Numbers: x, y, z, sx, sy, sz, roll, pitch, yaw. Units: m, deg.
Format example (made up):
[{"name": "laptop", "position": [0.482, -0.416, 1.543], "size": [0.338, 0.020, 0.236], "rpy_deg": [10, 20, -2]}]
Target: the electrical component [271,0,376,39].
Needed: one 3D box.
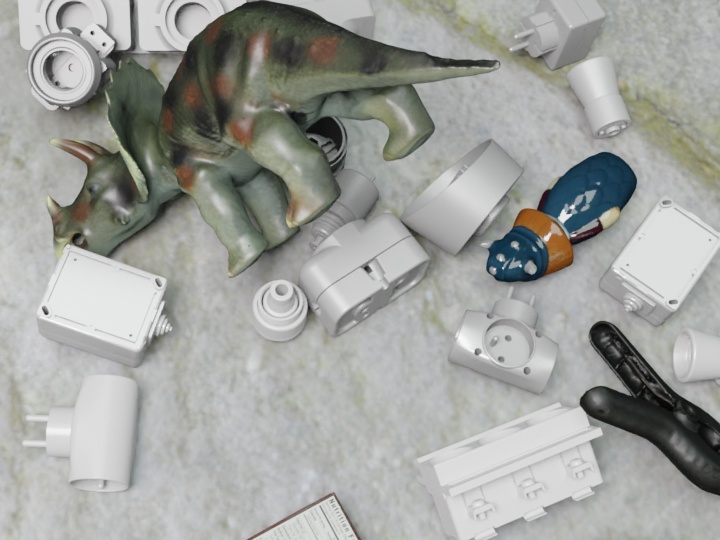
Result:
[{"name": "electrical component", "position": [-0.036, -0.219, 0.952], "size": [0.089, 0.050, 0.055], "rpy_deg": [-12, 68, -11]}]

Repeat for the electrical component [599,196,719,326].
[{"name": "electrical component", "position": [0.242, 0.000, 0.882], "size": [0.062, 0.061, 0.096], "rpy_deg": [36, 75, 10]}]

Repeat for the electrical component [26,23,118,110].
[{"name": "electrical component", "position": [-0.232, -0.161, 0.858], "size": [0.078, 0.057, 0.058], "rpy_deg": [-44, 102, 8]}]

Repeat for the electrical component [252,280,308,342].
[{"name": "electrical component", "position": [-0.062, 0.028, 0.831], "size": [0.043, 0.062, 0.043], "rpy_deg": [3, 65, -5]}]

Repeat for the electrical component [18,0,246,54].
[{"name": "electrical component", "position": [-0.191, -0.238, 0.912], "size": [0.186, 0.060, 0.105], "rpy_deg": [-1, 100, -7]}]

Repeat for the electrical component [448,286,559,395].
[{"name": "electrical component", "position": [0.118, 0.049, 0.852], "size": [0.077, 0.044, 0.079], "rpy_deg": [21, 65, 3]}]

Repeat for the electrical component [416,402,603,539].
[{"name": "electrical component", "position": [0.113, 0.149, 0.794], "size": [0.121, 0.079, 0.063], "rpy_deg": [-19, 91, -14]}]

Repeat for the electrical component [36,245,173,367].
[{"name": "electrical component", "position": [-0.190, 0.032, 0.820], "size": [0.096, 0.061, 0.061], "rpy_deg": [20, 67, -6]}]

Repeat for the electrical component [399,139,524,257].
[{"name": "electrical component", "position": [0.084, -0.061, 0.871], "size": [0.064, 0.099, 0.099], "rpy_deg": [39, 67, 4]}]

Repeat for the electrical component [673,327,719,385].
[{"name": "electrical component", "position": [0.285, 0.070, 0.861], "size": [0.055, 0.045, 0.045], "rpy_deg": [5, 65, -5]}]

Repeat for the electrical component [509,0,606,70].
[{"name": "electrical component", "position": [0.168, -0.214, 0.964], "size": [0.077, 0.065, 0.047], "rpy_deg": [-23, 70, -15]}]

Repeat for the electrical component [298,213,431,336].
[{"name": "electrical component", "position": [0.000, 0.000, 0.855], "size": [0.095, 0.053, 0.059], "rpy_deg": [-33, 73, -19]}]

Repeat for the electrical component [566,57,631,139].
[{"name": "electrical component", "position": [0.215, -0.150, 0.955], "size": [0.044, 0.044, 0.065], "rpy_deg": [-13, 72, -12]}]

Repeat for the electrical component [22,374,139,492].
[{"name": "electrical component", "position": [-0.205, 0.118, 0.784], "size": [0.079, 0.044, 0.077], "rpy_deg": [3, 66, -5]}]

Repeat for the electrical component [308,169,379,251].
[{"name": "electrical component", "position": [-0.017, -0.047, 0.882], "size": [0.040, 0.040, 0.078], "rpy_deg": [31, 66, 8]}]
